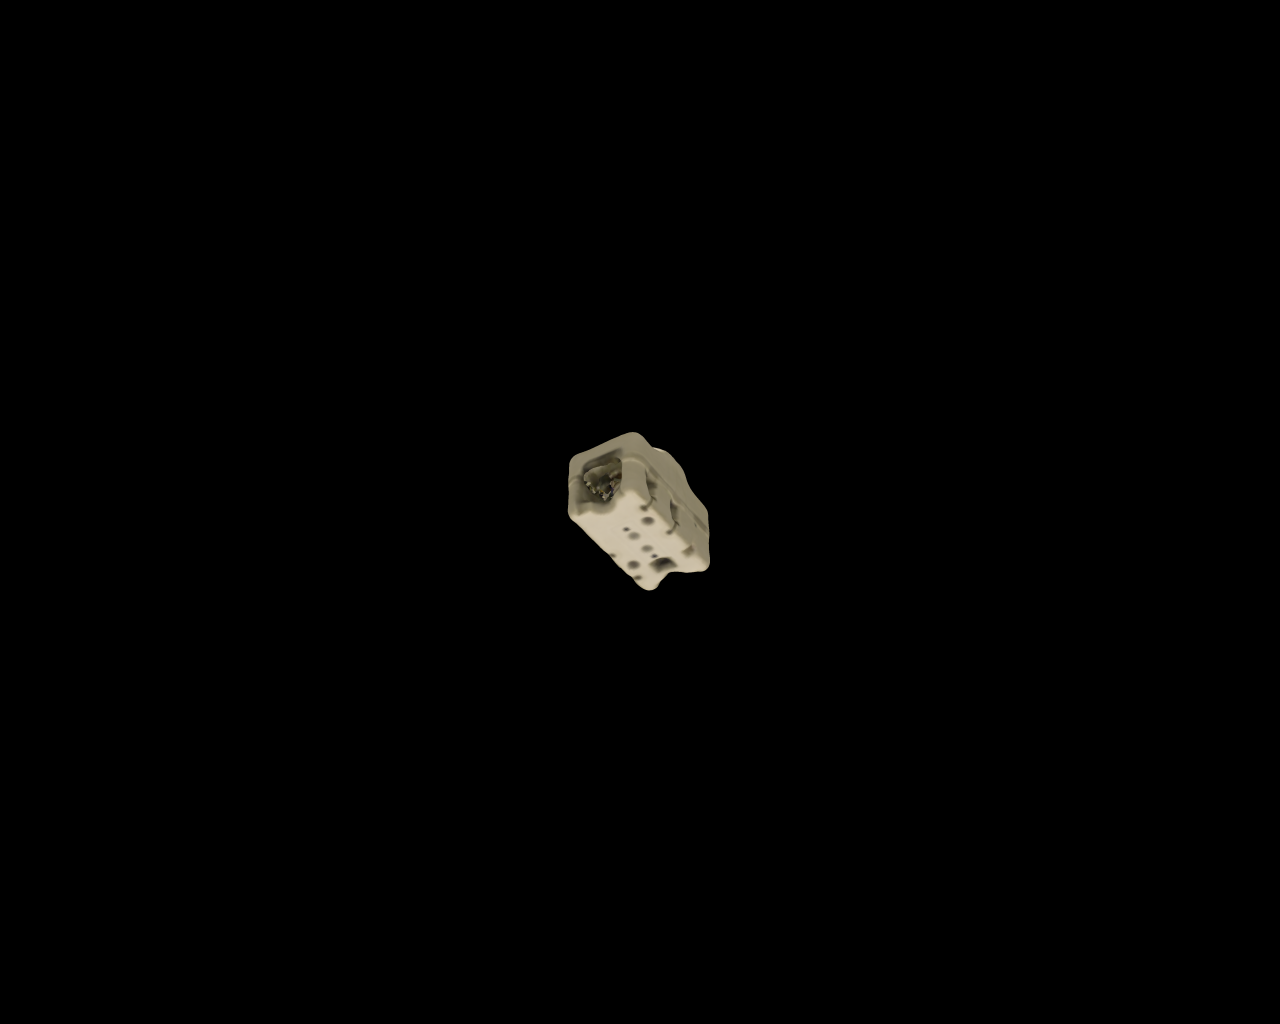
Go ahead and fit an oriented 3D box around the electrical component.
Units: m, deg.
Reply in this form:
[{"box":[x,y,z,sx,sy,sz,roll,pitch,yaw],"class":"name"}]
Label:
[{"box":[0.001,-0.003,0.650,0.050,0.056,0.089,-22,-45,24],"class":"electrical component"}]
